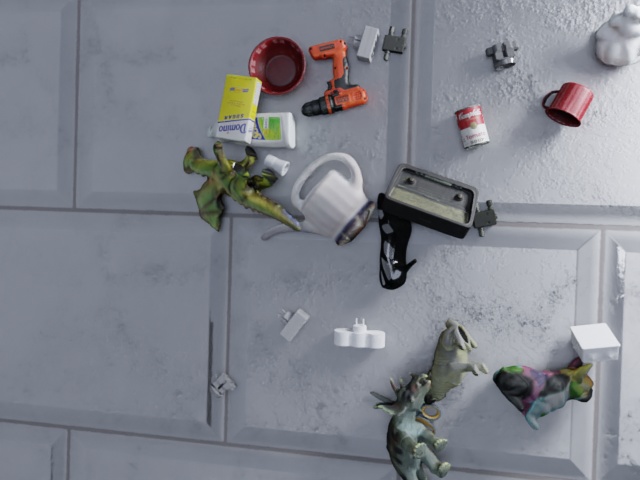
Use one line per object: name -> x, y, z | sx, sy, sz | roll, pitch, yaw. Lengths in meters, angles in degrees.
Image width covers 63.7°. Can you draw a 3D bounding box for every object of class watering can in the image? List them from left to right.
watering can -> 0.004, -0.071, 1.402 | 0.225, 0.105, 0.343 | 42, 110, 7

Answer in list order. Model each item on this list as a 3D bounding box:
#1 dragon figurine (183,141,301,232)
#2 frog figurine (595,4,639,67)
dragon figurine -> -0.247, -0.122, 1.440 | 0.239, 0.123, 0.413 | -44, 78, 32
frog figurine -> 0.743, -0.490, 1.242 | 0.138, 0.160, 0.122 | 30, 98, 7
